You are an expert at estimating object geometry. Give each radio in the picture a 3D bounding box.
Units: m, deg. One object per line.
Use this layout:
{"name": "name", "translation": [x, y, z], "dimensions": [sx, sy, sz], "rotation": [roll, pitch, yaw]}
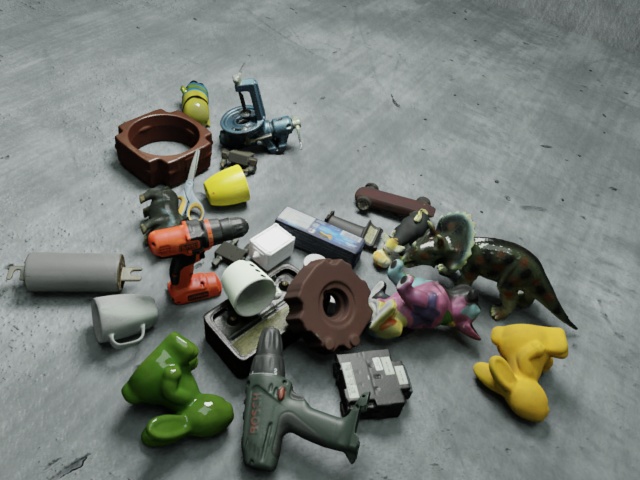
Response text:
{"name": "radio", "translation": [-0.102, 0.146, 1.030], "dimensions": [0.131, 0.073, 0.229], "rotation": [39, 51, 25]}

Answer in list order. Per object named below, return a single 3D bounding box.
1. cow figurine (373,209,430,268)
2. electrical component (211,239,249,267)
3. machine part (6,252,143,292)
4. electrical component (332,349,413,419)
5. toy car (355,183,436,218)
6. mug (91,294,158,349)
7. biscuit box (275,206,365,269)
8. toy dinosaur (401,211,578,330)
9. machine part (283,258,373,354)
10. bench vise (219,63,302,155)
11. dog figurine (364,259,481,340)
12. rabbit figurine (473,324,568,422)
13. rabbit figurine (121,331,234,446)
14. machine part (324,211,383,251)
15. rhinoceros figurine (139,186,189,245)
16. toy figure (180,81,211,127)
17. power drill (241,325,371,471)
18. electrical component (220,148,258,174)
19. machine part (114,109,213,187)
{"name": "cow figurine", "translation": [0.190, -0.003, 1.223], "dimensions": [0.068, 0.098, 0.167], "rotation": [39, 51, 17]}
{"name": "electrical component", "translation": [-0.191, 0.032, 1.162], "dimensions": [0.063, 0.021, 0.094], "rotation": [26, 46, 13]}
{"name": "machine part", "translation": [-0.470, 0.062, 1.037], "dimensions": [0.243, 0.079, 0.079], "rotation": [1, 46, -9]}
{"name": "electrical component", "translation": [0.097, 0.260, 0.970], "dimensions": [0.134, 0.058, 0.115], "rotation": [-1, 48, -12]}
{"name": "toy car", "translation": [0.184, -0.086, 1.335], "dimensions": [0.202, 0.053, 0.089], "rotation": [17, 34, 10]}
{"name": "mug", "translation": [-0.350, 0.144, 0.979], "dimensions": [0.107, 0.080, 0.110], "rotation": [-11, 44, -33]}
{"name": "biscuit box", "translation": [-0.002, -0.004, 1.208], "dimensions": [0.203, 0.062, 0.059], "rotation": [24, 45, 12]}
{"name": "toy dinosaur", "translation": [0.377, 0.058, 1.134], "dimensions": [0.405, 0.192, 0.131], "rotation": [16, 47, 6]}
{"name": "machine part", "translation": [0.019, 0.121, 1.001], "dimensions": [0.179, 0.056, 0.179], "rotation": [9, 74, -33]}
{"name": "bench vise", "translation": [-0.164, -0.321, 1.380], "dimensions": [0.224, 0.240, 0.129], "rotation": [-4, 49, 7]}
{"name": "dog figurine", "translation": [0.214, 0.150, 1.073], "dimensions": [0.219, 0.191, 0.108], "rotation": [32, 9, -16]}
{"name": "rabbit figurine", "translation": [0.381, 0.247, 1.005], "dimensions": [0.162, 0.122, 0.173], "rotation": [12, 63, -9]}
{"name": "rabbit figurine", "translation": [-0.223, 0.258, 0.871], "dimensions": [0.170, 0.121, 0.159], "rotation": [39, 53, 6]}
{"name": "machine part", "translation": [0.076, -0.023, 1.263], "dimensions": [0.139, 0.039, 0.084], "rotation": [20, 53, 6]}
{"name": "rhinoceros figurine", "translation": [-0.326, -0.028, 1.153], "dimensions": [0.112, 0.073, 0.190], "rotation": [-12, 59, -19]}
{"name": "toy figure", "translation": [-0.349, -0.383, 1.495], "dimensions": [0.082, 0.089, 0.180], "rotation": [-4, 49, -6]}
{"name": "power drill", "translation": [-0.024, 0.263, 0.875], "dimensions": [0.207, 0.086, 0.232], "rotation": [11, 65, 5]}
{"name": "electrical component", "translation": [-0.210, -0.204, 1.381], "dimensions": [0.102, 0.045, 0.078], "rotation": [14, 16, -2]}
{"name": "machine part", "translation": [-0.385, -0.230, 1.339], "dimensions": [0.202, 0.087, 0.201], "rotation": [36, 50, 21]}
